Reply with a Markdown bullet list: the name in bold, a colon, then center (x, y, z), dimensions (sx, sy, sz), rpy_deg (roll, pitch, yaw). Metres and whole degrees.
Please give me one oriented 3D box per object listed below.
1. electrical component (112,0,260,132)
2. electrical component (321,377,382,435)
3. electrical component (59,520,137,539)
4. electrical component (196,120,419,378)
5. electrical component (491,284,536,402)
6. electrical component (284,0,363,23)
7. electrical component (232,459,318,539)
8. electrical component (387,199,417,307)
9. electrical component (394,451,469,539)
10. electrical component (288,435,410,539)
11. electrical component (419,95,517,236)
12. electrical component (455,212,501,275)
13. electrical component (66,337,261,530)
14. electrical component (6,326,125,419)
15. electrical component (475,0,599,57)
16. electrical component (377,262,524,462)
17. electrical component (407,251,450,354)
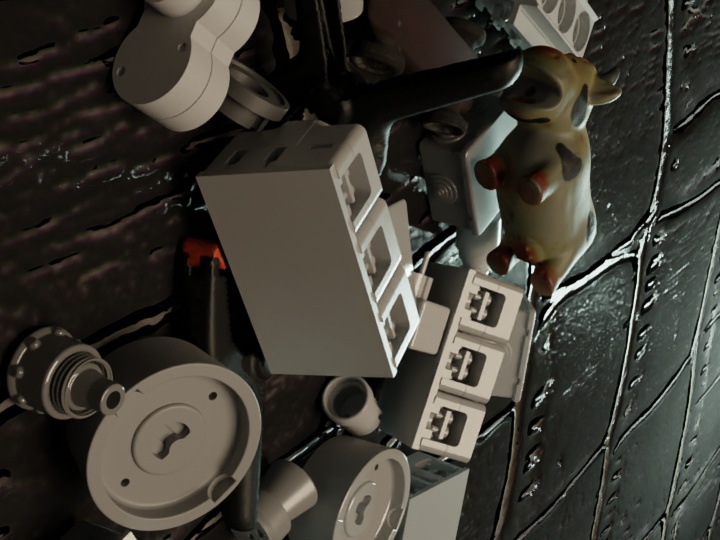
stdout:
- **electrical component**: center (-0.094, -0.151, 0.576), dimensions (0.074, 0.052, 0.138), rpy_deg (33, 77, -58)
- **electrical component**: center (-0.005, 0.109, 0.857), dimensions (0.040, 0.040, 0.046), rpy_deg (-63, 153, -17)
- **electrical component**: center (-0.145, 0.253, 0.637), dimensions (0.105, 0.060, 0.186), rpy_deg (-43, 119, -34)
- **electrical component**: center (-0.027, -0.011, 0.666), dimensions (0.061, 0.089, 0.150), rpy_deg (-59, 141, -48)
- **electrical component**: center (0.124, 0.064, 0.995), dimensions (0.099, 0.048, 0.099), rpy_deg (-97, -166, -75)
- **electrical component**: center (-0.023, -0.184, 0.672), dimensions (0.055, 0.055, 0.047), rpy_deg (-38, 139, -43)
- **electrical component**: center (-0.065, 0.173, 0.788), dimensions (0.055, 0.045, 0.045), rpy_deg (-41, 137, -41)
- **electrical component**: center (0.000, 0.000, 0.775), dimensions (0.100, 0.048, 0.099), rpy_deg (-32, 118, -63)
- **electrical component**: center (0.031, 0.267, 0.970), dimensions (0.105, 0.060, 0.186), rpy_deg (-9, 112, -56)
- **electrical component**: center (-0.014, 0.184, 0.857), dimensions (0.108, 0.060, 0.108), rpy_deg (-32, 130, -47)
- **electrical component**: center (0.095, -0.092, 0.907), dimensions (0.099, 0.048, 0.099), rpy_deg (-49, 142, -34)
- **electrical component**: center (0.106, -0.022, 0.967), dimensions (0.040, 0.040, 0.078), rpy_deg (-33, 132, -47)
- **electrical component**: center (-0.120, 0.091, 0.636), dimensions (0.108, 0.060, 0.108), rpy_deg (-16, 120, -29)
- **electrical component**: center (-0.154, 0.060, 0.575), dimensions (0.048, 0.062, 0.048), rpy_deg (-32, 131, -47)
- **electrical component**: center (0.151, -0.223, 0.918), dimensions (0.121, 0.063, 0.078), rpy_deg (24, 84, -59)
- **electrical component**: center (0.075, 0.075, 0.901), dimensions (0.062, 0.089, 0.150), rpy_deg (19, 88, -22)
- **electrical component**: center (0.035, 0.019, 0.850), dimensions (0.047, 0.066, 0.076), rpy_deg (20, 88, -59)
